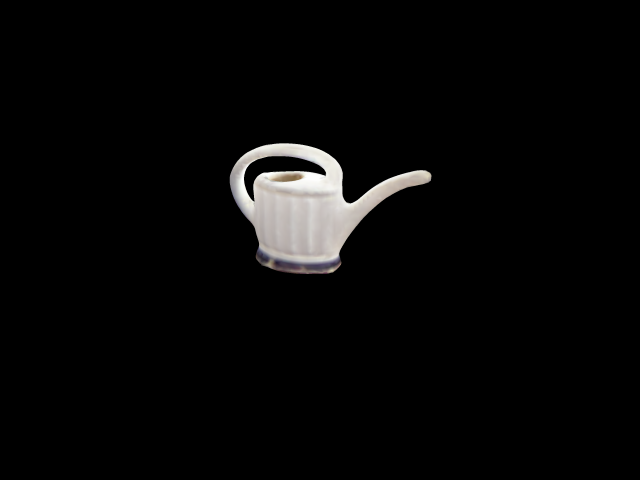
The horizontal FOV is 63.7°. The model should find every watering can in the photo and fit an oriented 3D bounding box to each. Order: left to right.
[{"bbox_3d":[0.003,-0.043,0.850,0.348,0.220,0.106,10,25,22],"label":"watering can"}]
